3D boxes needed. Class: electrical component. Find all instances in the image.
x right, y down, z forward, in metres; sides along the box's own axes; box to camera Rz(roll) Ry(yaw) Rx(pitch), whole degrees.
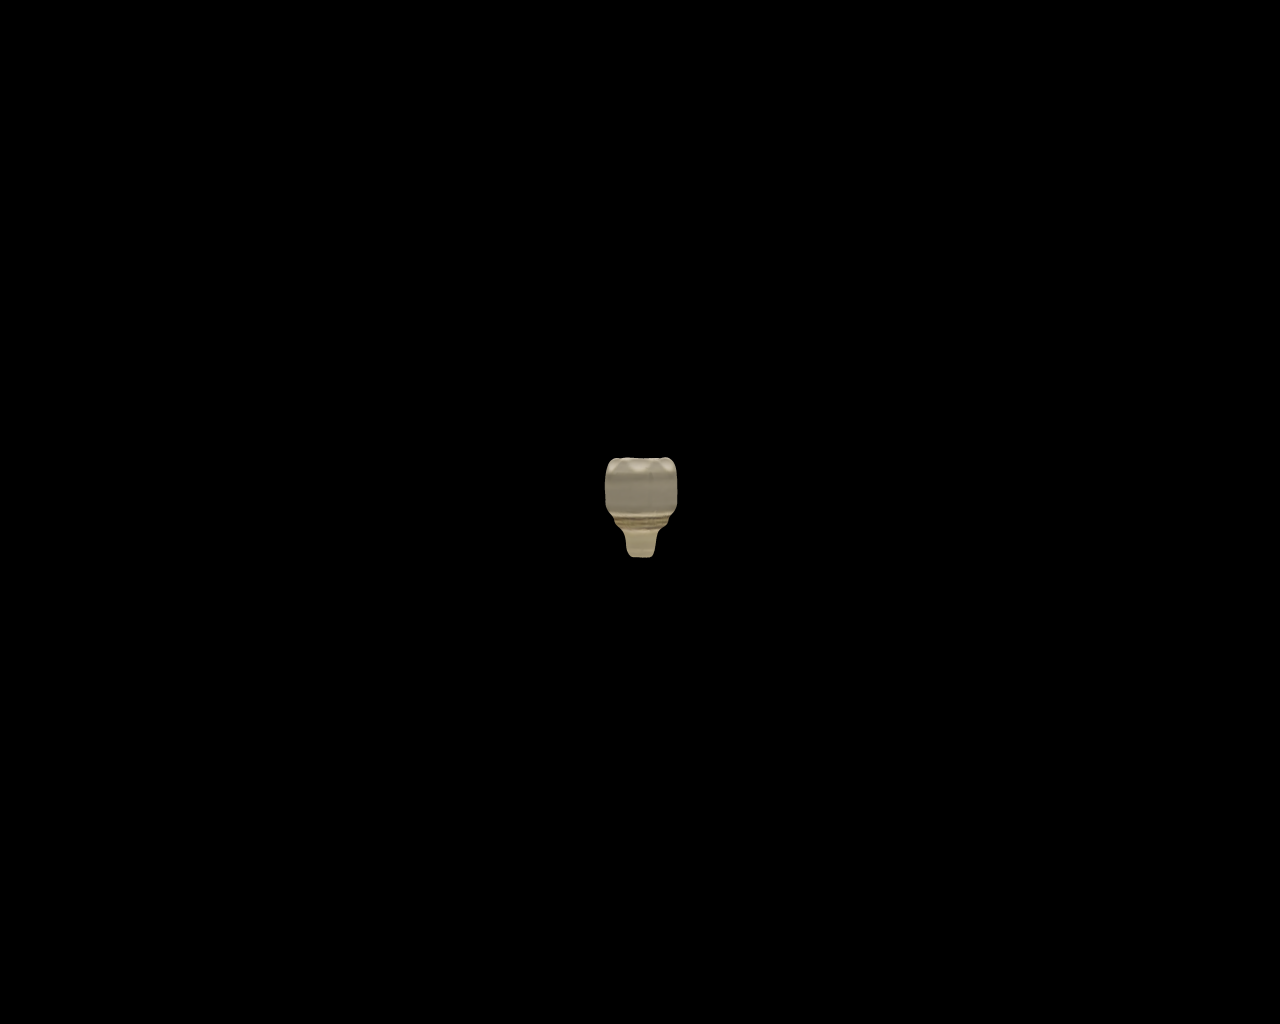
[{"bbox_3d":[0.001,-0.003,0.650,0.043,0.062,0.043,0,2,0],"label":"electrical component"}]
